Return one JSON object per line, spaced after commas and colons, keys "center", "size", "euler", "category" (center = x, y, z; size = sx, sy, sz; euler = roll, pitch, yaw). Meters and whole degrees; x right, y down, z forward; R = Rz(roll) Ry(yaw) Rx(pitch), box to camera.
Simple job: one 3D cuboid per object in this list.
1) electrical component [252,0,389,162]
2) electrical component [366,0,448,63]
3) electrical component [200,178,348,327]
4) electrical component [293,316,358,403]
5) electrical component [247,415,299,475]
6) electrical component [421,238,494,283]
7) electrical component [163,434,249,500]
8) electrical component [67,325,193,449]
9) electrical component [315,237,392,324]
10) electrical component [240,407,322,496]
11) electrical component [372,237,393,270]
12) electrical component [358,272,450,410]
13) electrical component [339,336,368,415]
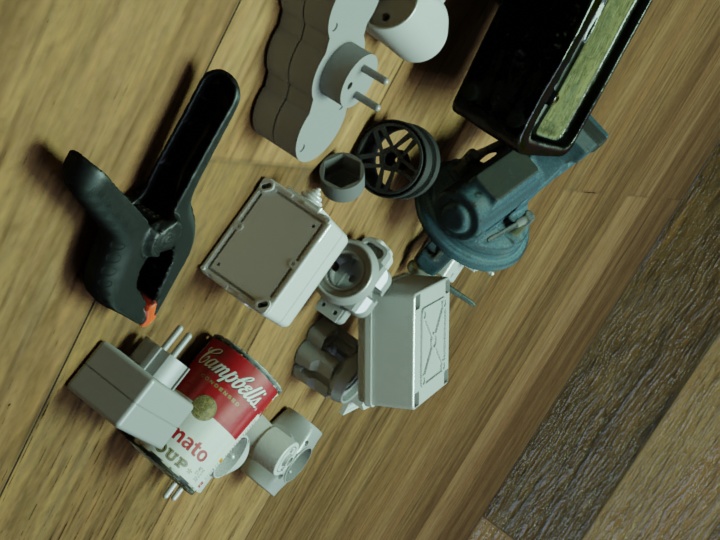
{"center": [-0.014, -0.124, 0.662], "size": [0.052, 0.074, 0.138], "euler": [-35, 152, -46], "category": "electrical component"}
{"center": [0.039, -0.188, 0.731], "size": [0.079, 0.044, 0.077], "euler": [-57, 161, 5], "category": "electrical component"}
{"center": [-0.054, -0.016, 0.762], "size": [0.096, 0.062, 0.061], "euler": [-55, 161, -3], "category": "electrical component"}
{"center": [-0.024, 0.089, 1.018], "size": [0.058, 0.057, 0.078], "euler": [-41, 156, -38], "category": "electrical component"}
{"center": [-0.087, 0.151, 0.952], "size": [0.044, 0.065, 0.044], "euler": [-48, 159, -25], "category": "electrical component"}
{"center": [0.116, -0.023, 1.143], "size": [0.083, 0.076, 0.047], "euler": [-57, 161, 3], "category": "electrical component"}
{"center": [-0.133, 0.155, 0.880], "size": [0.079, 0.044, 0.077], "euler": [-54, 161, -8], "category": "electrical component"}
{"center": [-0.140, 0.070, 0.718], "size": [0.075, 0.047, 0.083], "euler": [-53, 161, -10], "category": "electrical component"}
{"center": [-0.009, 0.005, 0.915], "size": [0.078, 0.058, 0.057], "euler": [-54, 164, -4], "category": "electrical component"}
{"center": [-0.079, 0.171, 1.037], "size": [0.077, 0.044, 0.079], "euler": [-51, 160, -13], "category": "electrical component"}
{"center": [0.000, 0.000, 0.963], "size": [0.061, 0.035, 0.035], "euler": [-44, 158, -23], "category": "electrical component"}
{"center": [0.043, 0.064, 0.999], "size": [0.109, 0.056, 0.108], "euler": [-21, 113, -67], "category": "electrical component"}
{"center": [-0.003, 0.100, 1.077], "size": [0.081, 0.064, 0.042], "euler": [-62, 162, 18], "category": "electrical component"}
